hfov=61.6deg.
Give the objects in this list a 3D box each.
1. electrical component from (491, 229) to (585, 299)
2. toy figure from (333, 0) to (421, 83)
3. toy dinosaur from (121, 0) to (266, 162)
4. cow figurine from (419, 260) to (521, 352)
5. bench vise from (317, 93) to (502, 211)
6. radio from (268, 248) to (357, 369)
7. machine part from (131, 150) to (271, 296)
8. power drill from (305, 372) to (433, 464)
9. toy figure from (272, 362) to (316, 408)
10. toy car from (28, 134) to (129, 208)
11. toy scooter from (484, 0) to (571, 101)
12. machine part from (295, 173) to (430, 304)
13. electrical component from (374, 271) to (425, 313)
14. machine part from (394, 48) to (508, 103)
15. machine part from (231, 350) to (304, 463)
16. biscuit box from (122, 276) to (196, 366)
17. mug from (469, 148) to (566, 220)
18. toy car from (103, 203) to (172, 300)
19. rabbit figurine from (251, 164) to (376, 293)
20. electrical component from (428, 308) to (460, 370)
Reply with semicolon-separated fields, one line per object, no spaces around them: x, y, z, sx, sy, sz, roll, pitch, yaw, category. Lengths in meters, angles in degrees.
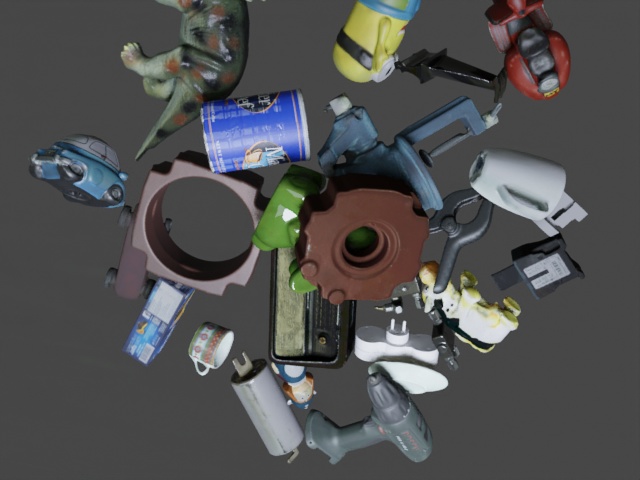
0.312;0.043;0.788;0.119;0.048;0.074;-27;102;23;electrical component
0.077;-0.292;0.696;0.089;0.082;0.180;33;126;22;toy figure
-0.165;-0.279;0.757;0.192;0.131;0.404;18;122;9;toy dinosaur
0.215;0.102;0.833;0.167;0.068;0.098;32;123;3;cow figurine
0.123;-0.128;0.736;0.241;0.129;0.223;-30;94;4;bench vise
-0.008;0.087;0.862;0.131;0.073;0.229;5;102;13;radio
-0.184;-0.028;0.861;0.201;0.087;0.201;19;108;-4;machine part
0.077;0.314;0.933;0.207;0.086;0.231;-27;124;24;power drill
-0.046;0.243;0.969;0.064;0.058;0.154;-15;107;10;toy figure
-0.390;-0.121;0.887;0.109;0.161;0.103;5;69;21;toy car
0.245;-0.245;0.636;0.075;0.135;0.183;-25;105;22;toy scooter
0.054;0.001;0.685;0.179;0.056;0.179;-5;118;-9;machine part
0.120;0.070;0.856;0.078;0.045;0.102;-6;110;20;electrical component
0.171;-0.214;0.685;0.139;0.084;0.039;28;128;28;machine part
-0.097;0.312;1.005;0.079;0.079;0.243;-20;106;23;machine part
-0.297;0.142;0.998;0.059;0.063;0.202;34;118;-1;biscuit box
0.255;-0.072;0.712;0.107;0.109;0.080;19;137;-5;mug
-0.325;0.021;0.960;0.089;0.053;0.202;18;116;-9;toy car
-0.002;-0.002;0.752;0.170;0.121;0.159;28;101;-4;rabbit figurine
0.197;0.157;0.860;0.021;0.063;0.094;-23;103;24;electrical component
